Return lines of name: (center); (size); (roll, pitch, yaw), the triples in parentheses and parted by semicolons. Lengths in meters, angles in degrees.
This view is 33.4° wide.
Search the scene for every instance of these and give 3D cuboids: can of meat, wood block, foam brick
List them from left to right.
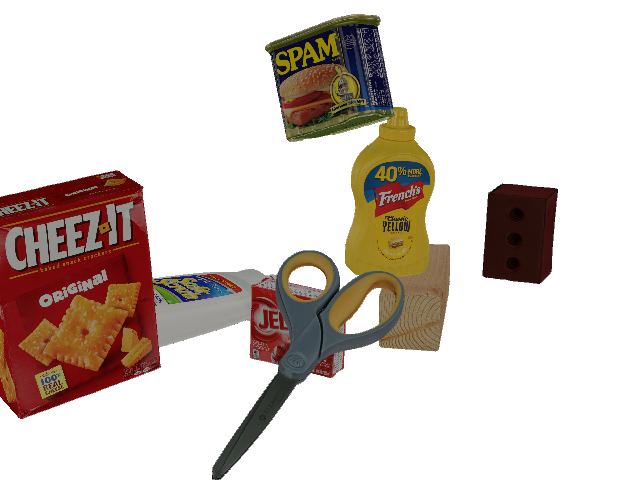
can of meat: (0.008, -0.134, 0.898); (0.102, 0.084, 0.057); (-12, -1, 39)
wood block: (0.147, 0.082, 1.637); (0.091, 0.090, 0.206); (3, 22, 10)
foam brick: (0.175, -0.007, 0.933); (0.053, 0.078, 0.051); (7, 16, 22)

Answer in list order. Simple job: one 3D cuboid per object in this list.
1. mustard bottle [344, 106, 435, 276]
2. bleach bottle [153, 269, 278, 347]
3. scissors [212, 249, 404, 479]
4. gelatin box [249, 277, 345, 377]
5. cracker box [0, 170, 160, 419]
mustard bottle: (0.082, -0.056, 1.215); (0.096, 0.192, 0.058); (-1, 17, -14)
bleach bottle: (-0.157, 0.075, 1.296); (0.250, 0.068, 0.103); (-12, 31, -35)
scissors: (-0.026, 0.066, 0.683); (0.096, 0.016, 0.201); (36, 49, 26)
gelatin box: (-0.021, 0.079, 0.976); (0.089, 0.073, 0.030); (11, 19, 25)
cracker box: (-0.254, 0.053, 1.084); (0.163, 0.214, 0.072); (-17, 27, -32)
